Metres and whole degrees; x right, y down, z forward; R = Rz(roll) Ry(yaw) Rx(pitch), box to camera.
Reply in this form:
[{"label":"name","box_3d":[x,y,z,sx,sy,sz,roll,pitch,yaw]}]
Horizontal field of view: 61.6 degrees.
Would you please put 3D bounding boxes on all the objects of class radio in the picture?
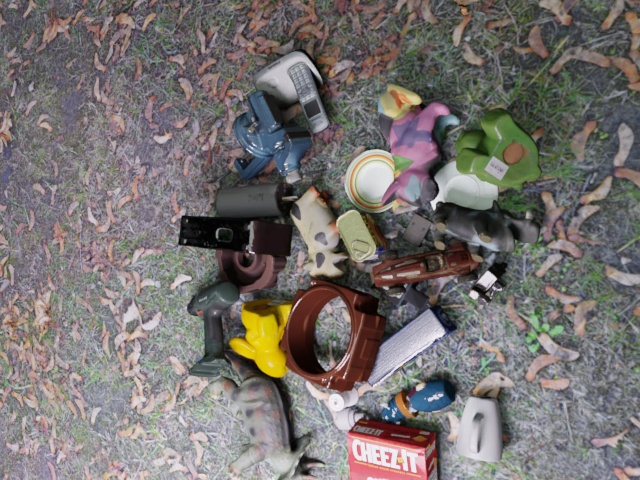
[{"label":"radio","box_3d":[-0.185,-0.009,1.155,0.230,0.131,0.073,3,88,30]}]

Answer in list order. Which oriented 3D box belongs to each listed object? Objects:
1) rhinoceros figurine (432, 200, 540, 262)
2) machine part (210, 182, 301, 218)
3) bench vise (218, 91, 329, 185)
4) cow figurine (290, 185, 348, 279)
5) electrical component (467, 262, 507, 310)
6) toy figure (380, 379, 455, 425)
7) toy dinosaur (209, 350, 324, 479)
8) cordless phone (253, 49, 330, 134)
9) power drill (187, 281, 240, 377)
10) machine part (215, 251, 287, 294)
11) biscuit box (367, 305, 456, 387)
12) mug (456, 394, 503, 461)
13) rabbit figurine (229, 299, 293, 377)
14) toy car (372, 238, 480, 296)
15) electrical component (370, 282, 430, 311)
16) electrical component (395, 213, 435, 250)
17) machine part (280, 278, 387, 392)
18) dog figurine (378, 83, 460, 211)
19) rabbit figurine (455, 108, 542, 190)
[{"label":"rhinoceros figurine","box_3d":[0.296,-0.022,0.974,0.191,0.112,0.073,12,137,21]},{"label":"machine part","box_3d":[-0.151,-0.088,1.230,0.243,0.079,0.079,-1,89,29]},{"label":"bench vise","box_3d":[-0.122,-0.196,1.190,0.240,0.129,0.223,-35,88,45]},{"label":"cow figurine","box_3d":[-0.002,-0.003,1.146,0.127,0.085,0.195,-36,71,24]},{"label":"electrical component","box_3d":[0.307,0.084,0.973,0.045,0.102,0.078,46,119,17]},{"label":"toy figure","box_3d":[0.190,0.318,1.055,0.154,0.057,0.064,-30,70,30]},{"label":"toy dinosaur","box_3d":[-0.127,0.387,1.198,0.192,0.131,0.405,-26,73,13]},{"label":"cordless phone","box_3d":[-0.054,-0.306,1.180,0.147,0.088,0.184,-22,84,26]},{"label":"power drill","box_3d":[-0.254,0.205,1.234,0.232,0.086,0.207,-38,42,46]},{"label":"machine part","box_3d":[-0.163,0.039,1.249,0.180,0.056,0.179,-1,88,29]},{"label":"biscuit box","box_3d":[0.170,0.210,1.064,0.202,0.059,0.063,-42,70,22]},{"label":"mug","box_3d":[0.289,0.338,0.978,0.081,0.109,0.107,1,78,34]},{"label":"rabbit figurine","box_3d":[-0.124,0.225,1.198,0.163,0.122,0.173,-4,107,31]},{"label":"toy car","box_3d":[0.201,0.050,1.017,0.202,0.053,0.089,-10,77,4]},{"label":"electrical component","box_3d":[0.168,0.093,1.072,0.119,0.047,0.074,29,103,25]},{"label":"electrical component","box_3d":[0.197,-0.022,1.073,0.094,0.021,0.063,31,103,26]},{"label":"machine part","box_3d":[0.022,0.189,1.092,0.202,0.087,0.201,15,87,46]},{"label":"dog figurine","box_3d":[0.161,-0.167,1.031,0.192,0.108,0.219,29,96,23]},{"label":"rabbit figurine","box_3d":[0.312,-0.161,0.951,0.159,0.170,0.121,19,104,-15]}]
